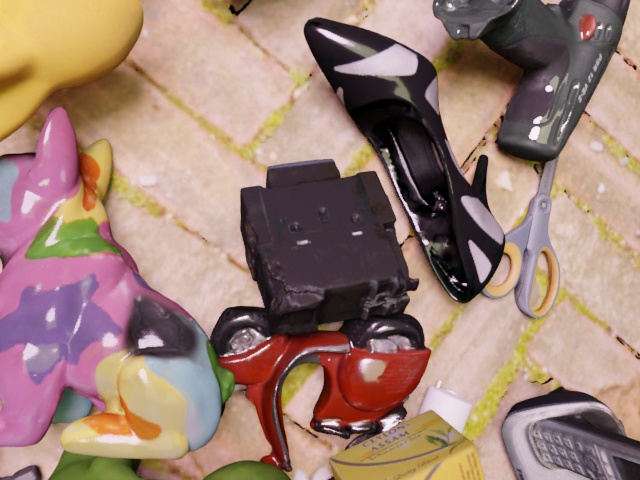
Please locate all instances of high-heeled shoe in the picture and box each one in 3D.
[{"bbox_3d":[0.065,-0.054,0.434,0.248,0.086,0.145,29,68,-28],"label":"high-heeled shoe"}]

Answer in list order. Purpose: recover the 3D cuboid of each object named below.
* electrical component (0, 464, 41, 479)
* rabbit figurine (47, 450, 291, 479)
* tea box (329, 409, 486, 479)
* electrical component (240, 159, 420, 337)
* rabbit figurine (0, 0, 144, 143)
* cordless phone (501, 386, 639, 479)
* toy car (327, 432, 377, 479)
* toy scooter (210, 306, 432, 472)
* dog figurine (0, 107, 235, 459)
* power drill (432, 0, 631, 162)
[{"bbox_3d":[-0.247,0.209,0.394,0.094,0.021,0.063,-23,96,-13],"label":"electrical component"},{"bbox_3d":[-0.101,0.187,0.358,0.170,0.159,0.121,-11,84,-3],"label":"rabbit figurine"},{"bbox_3d":[0.082,0.232,0.410,0.098,0.068,0.169,-19,100,-15],"label":"tea box"},{"bbox_3d":[-0.001,-0.001,0.415,0.115,0.058,0.134,-9,58,-17],"label":"electrical component"},{"bbox_3d":[-0.200,-0.137,0.321,0.173,0.121,0.162,11,60,-5],"label":"rabbit figurine"},{"bbox_3d":[0.252,0.206,0.444,0.089,0.184,0.146,-25,96,-18],"label":"cordless phone"},{"bbox_3d":[-0.006,0.241,0.444,0.202,0.053,0.089,-23,99,-15],"label":"toy car"},{"bbox_3d":[0.000,0.123,0.434,0.184,0.075,0.135,3,89,-12],"label":"toy scooter"},{"bbox_3d":[-0.151,0.026,0.371,0.192,0.108,0.219,3,85,4],"label":"dog figurine"},{"bbox_3d":[0.190,-0.196,0.454,0.207,0.086,0.232,18,93,-50],"label":"power drill"}]
